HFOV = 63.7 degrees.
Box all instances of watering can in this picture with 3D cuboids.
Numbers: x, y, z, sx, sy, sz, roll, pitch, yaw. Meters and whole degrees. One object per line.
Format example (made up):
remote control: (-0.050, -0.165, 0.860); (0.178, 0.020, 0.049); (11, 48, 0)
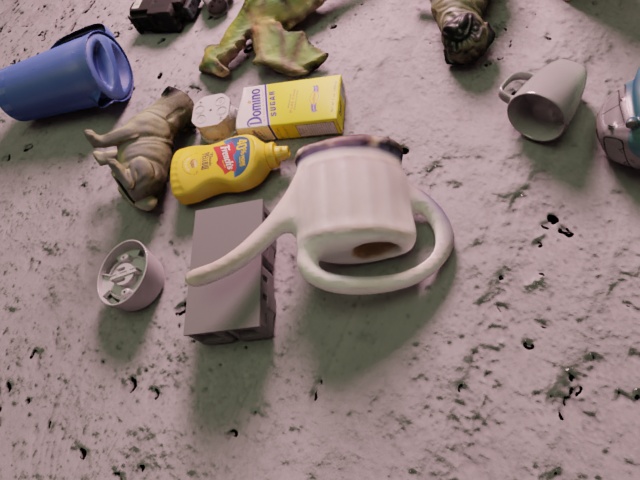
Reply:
watering can: (0.002, -0.034, 0.685); (0.348, 0.102, 0.229); (-1, 62, -4)

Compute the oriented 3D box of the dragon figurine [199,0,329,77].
dragon figurine: (-0.046, -0.405, 0.942); (0.409, 0.121, 0.245); (-15, 77, 11)
